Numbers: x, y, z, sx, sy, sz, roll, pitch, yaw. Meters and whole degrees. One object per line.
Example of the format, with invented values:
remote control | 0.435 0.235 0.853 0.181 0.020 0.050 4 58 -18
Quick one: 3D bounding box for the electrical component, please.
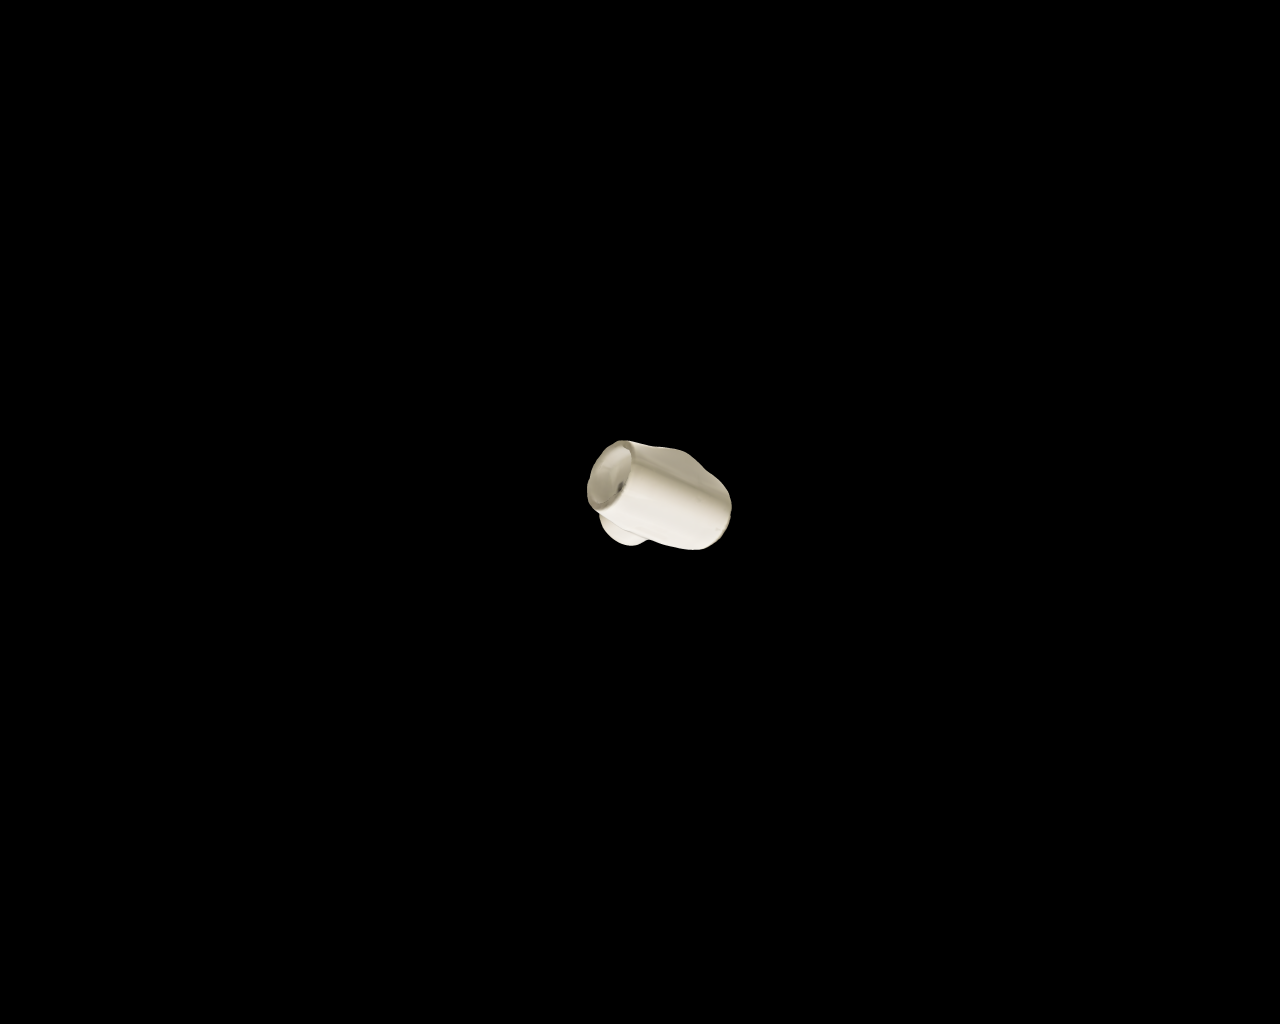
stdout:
electrical component | 0.001 -0.003 0.650 0.077 0.043 0.079 22 -36 -34
